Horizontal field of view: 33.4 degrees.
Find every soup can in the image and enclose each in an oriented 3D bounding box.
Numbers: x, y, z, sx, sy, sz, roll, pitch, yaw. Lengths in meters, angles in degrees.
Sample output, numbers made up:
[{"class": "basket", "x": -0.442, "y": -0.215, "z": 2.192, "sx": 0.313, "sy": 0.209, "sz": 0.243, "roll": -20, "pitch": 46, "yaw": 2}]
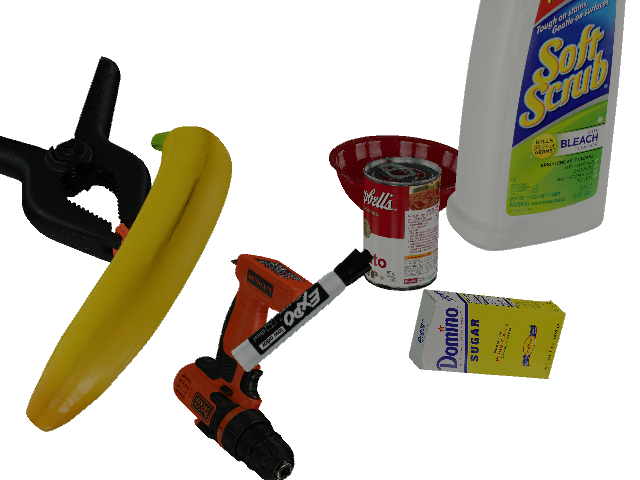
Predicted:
[{"class": "soup can", "x": 0.071, "y": -0.015, "z": 0.939, "sx": 0.068, "sy": 0.102, "sz": 0.068, "roll": -1, "pitch": 23, "yaw": 0}]

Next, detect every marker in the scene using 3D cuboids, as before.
[{"class": "marker", "x": -0.011, "y": 0.048, "z": 0.757, "sx": 0.121, "sy": 0.020, "sz": 0.020, "roll": -40, "pitch": 4, "yaw": -4}]

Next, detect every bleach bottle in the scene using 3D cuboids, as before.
[{"class": "bleach bottle", "x": 0.131, "y": -0.122, "z": 0.639, "sx": 0.102, "sy": 0.251, "sz": 0.068, "roll": -11, "pitch": 30, "yaw": -16}]

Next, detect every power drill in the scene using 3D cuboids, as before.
[{"class": "power drill", "x": -0.062, "y": 0.121, "z": 1.059, "sx": 0.057, "sy": 0.188, "sz": 0.185, "roll": 13, "pitch": 14, "yaw": -46}]

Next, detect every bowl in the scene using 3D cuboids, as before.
[{"class": "bowl", "x": 0.088, "y": -0.064, "z": 1.189, "sx": 0.162, "sy": 0.055, "sz": 0.162, "roll": 3, "pitch": 26, "yaw": -2}]

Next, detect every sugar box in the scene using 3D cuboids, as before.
[{"class": "sugar box", "x": 0.203, "y": 0.116, "z": 1.305, "sx": 0.176, "sy": 0.093, "sz": 0.048, "roll": 5, "pitch": 17, "yaw": -18}]

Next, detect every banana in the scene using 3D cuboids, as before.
[{"class": "banana", "x": -0.082, "y": 0.004, "z": 0.518, "sx": 0.037, "sy": 0.197, "sz": 0.070, "roll": 36, "pitch": -46, "yaw": -19}]

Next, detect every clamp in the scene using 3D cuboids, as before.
[{"class": "clamp", "x": -0.182, "y": -0.062, "z": 0.804, "sx": 0.164, "sy": 0.036, "sz": 0.210, "roll": -32, "pitch": 56, "yaw": -27}]
